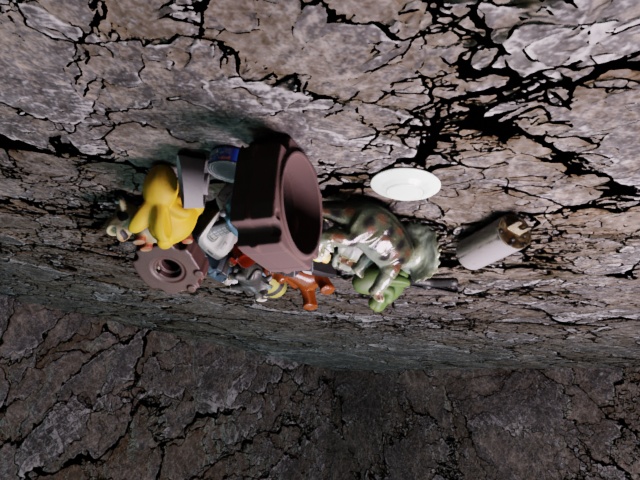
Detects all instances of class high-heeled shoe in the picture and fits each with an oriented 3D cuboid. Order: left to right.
[{"bbox_3d":[-0.091,0.062,1.395,0.248,0.086,0.145,33,132,-15],"label":"high-heeled shoe"}]

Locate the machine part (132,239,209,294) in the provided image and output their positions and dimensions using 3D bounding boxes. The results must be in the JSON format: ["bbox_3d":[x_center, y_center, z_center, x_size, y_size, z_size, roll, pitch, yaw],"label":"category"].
[{"bbox_3d":[-0.361,0.057,1.299,0.179,0.056,0.179,3,130,4],"label":"machine part"}]

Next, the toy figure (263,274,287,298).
[{"bbox_3d":[-0.162,0.108,1.559,0.089,0.082,0.180,12,150,29],"label":"toy figure"}]

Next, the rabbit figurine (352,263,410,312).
[{"bbox_3d":[0.158,0.114,1.399,0.159,0.121,0.170,-25,162,26],"label":"rabbit figurine"}]

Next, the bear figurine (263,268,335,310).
[{"bbox_3d":[-0.075,0.100,1.476,0.195,0.132,0.120,19,127,-40],"label":"bear figurine"}]

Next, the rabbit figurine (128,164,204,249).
[{"bbox_3d":[-0.321,-0.072,1.080,0.122,0.162,0.173,18,143,5],"label":"rabbit figurine"}]

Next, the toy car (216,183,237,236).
[{"bbox_3d":[-0.154,-0.069,1.072,0.103,0.109,0.161,43,164,4],"label":"toy car"}]

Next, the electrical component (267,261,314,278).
[{"bbox_3d":[-0.069,0.049,1.299,0.119,0.074,0.048,1,-165,14],"label":"electrical component"}]

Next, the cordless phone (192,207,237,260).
[{"bbox_3d":[-0.188,-0.031,1.233,0.184,0.089,0.146,-16,156,7],"label":"cordless phone"}]

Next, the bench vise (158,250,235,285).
[{"bbox_3d":[-0.345,0.056,1.425,0.241,0.129,0.223,-12,152,38],"label":"bench vise"}]

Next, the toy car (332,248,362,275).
[{"bbox_3d":[0.075,0.035,1.311,0.073,0.056,0.201,25,160,2],"label":"toy car"}]

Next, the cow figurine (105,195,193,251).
[{"bbox_3d":[-0.389,-0.044,1.212,0.195,0.127,0.085,-9,155,2],"label":"cow figurine"}]

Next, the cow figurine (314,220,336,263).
[{"bbox_3d":[-0.004,-0.004,1.224,0.068,0.098,0.167,29,176,21],"label":"cow figurine"}]

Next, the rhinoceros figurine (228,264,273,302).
[{"bbox_3d":[-0.175,0.100,1.389,0.112,0.073,0.190,8,156,6],"label":"rhinoceros figurine"}]

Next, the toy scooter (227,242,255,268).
[{"bbox_3d":[-0.136,0.014,1.214,0.135,0.075,0.184,-32,177,32],"label":"toy scooter"}]

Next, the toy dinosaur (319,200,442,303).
[{"bbox_3d":[0.108,-0.010,1.110,0.192,0.131,0.404,-46,125,9],"label":"toy dinosaur"}]

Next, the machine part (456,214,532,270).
[{"bbox_3d":[0.363,0.008,1.135,0.079,0.079,0.243,12,159,-12],"label":"machine part"}]

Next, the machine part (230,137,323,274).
[{"bbox_3d":[-0.065,-0.057,0.915,0.087,0.201,0.200,-3,157,20],"label":"machine part"}]
